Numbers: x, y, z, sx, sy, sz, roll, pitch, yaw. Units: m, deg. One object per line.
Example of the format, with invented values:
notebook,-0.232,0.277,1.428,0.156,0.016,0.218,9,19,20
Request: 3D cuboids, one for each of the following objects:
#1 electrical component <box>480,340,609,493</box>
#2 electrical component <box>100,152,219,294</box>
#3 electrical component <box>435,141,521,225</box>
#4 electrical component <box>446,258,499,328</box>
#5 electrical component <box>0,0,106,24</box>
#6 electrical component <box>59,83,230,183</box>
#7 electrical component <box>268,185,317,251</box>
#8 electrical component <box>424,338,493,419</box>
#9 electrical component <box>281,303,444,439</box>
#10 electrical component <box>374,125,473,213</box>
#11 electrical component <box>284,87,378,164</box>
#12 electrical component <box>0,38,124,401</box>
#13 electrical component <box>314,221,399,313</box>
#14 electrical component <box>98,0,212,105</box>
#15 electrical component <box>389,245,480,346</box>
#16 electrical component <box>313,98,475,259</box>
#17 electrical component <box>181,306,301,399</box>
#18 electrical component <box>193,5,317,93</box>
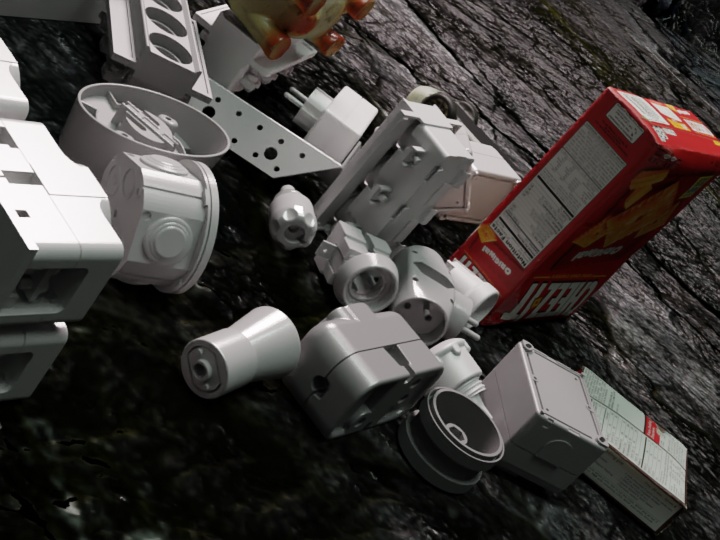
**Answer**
electrical component,0.123,0.101,0.758,0.062,0.061,0.096,29,28,-20
electrical component,-0.121,-0.028,0.630,0.051,0.080,0.080,11,37,-36
electrical component,0.095,-0.087,1.020,0.096,0.061,0.061,5,42,-50
electrical component,0.082,0.018,0.864,0.046,0.040,0.040,43,26,21
electrical component,-0.211,-0.255,0.844,0.060,0.105,0.186,47,27,15
electrical component,-0.143,-0.084,0.705,0.099,0.064,0.099,30,27,-17
electrical component,-0.051,-0.043,0.793,0.035,0.035,0.061,26,26,-25
electrical component,0.066,0.081,0.737,0.062,0.048,0.048,55,29,15
electrical component,0.000,0.061,0.671,0.059,0.053,0.095,50,28,21
electrical component,0.046,-0.089,0.934,0.096,0.061,0.061,-2,34,-2
electrical component,-0.034,-0.135,0.948,0.076,0.047,0.083,37,26,-5
electrical component,-0.196,-0.038,0.516,0.060,0.105,0.186,-1,47,-53
electrical component,0.000,0.000,0.780,0.066,0.048,0.055,23,22,-29
electrical component,-0.160,-0.165,0.813,0.079,0.063,0.121,22,31,-31
electrical component,0.058,0.028,0.811,0.079,0.043,0.077,31,27,-15
electrical component,0.025,-0.063,0.825,0.079,0.121,0.063,-1,49,-53
electrical component,-0.070,0.049,0.615,0.044,0.044,0.065,47,32,16
electrical component,-0.096,-0.195,0.945,0.079,0.063,0.121,40,26,1
